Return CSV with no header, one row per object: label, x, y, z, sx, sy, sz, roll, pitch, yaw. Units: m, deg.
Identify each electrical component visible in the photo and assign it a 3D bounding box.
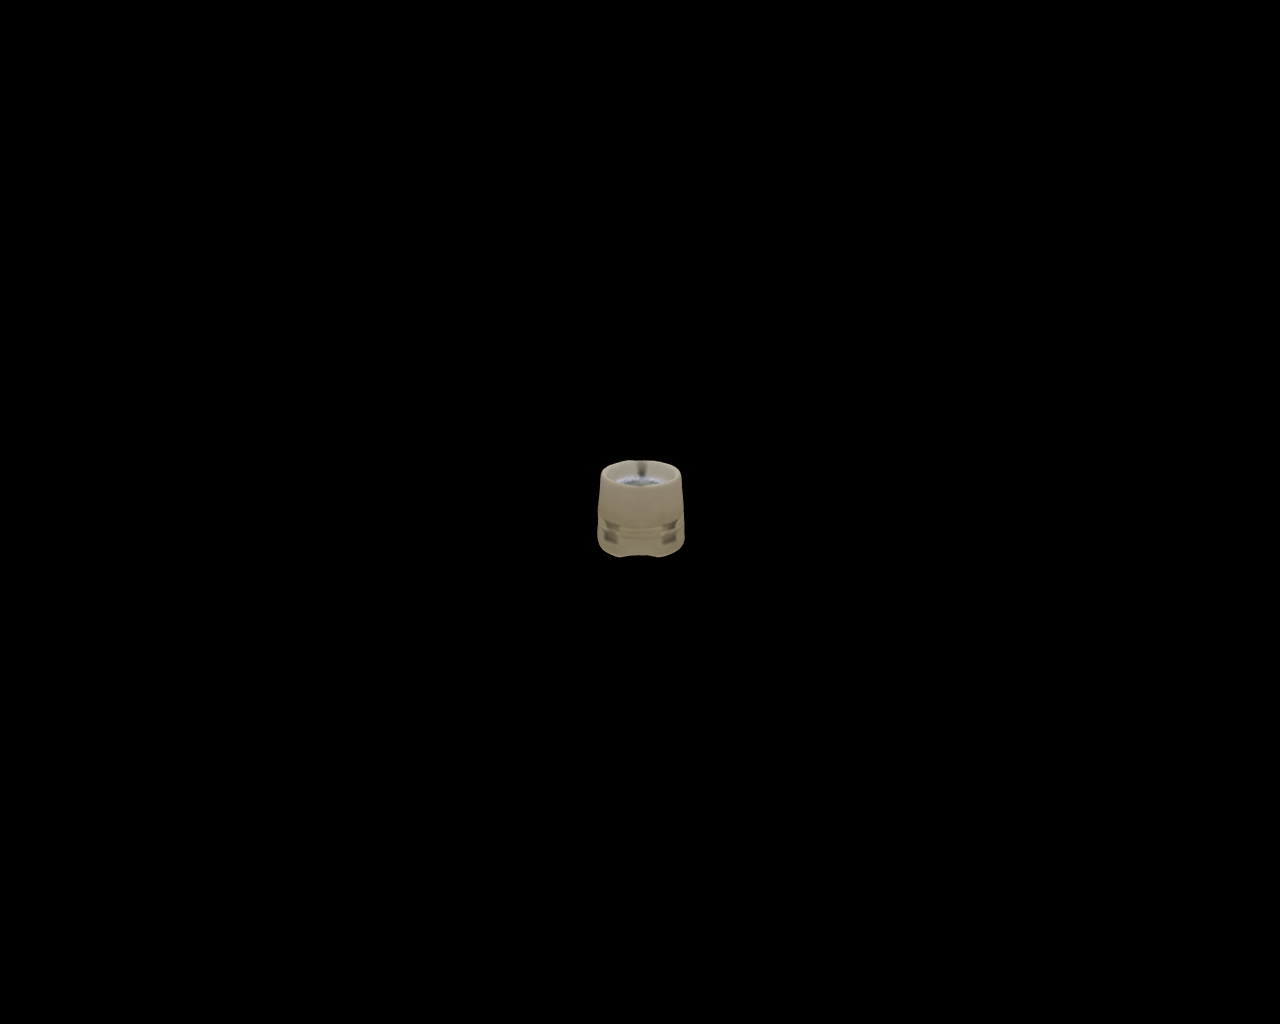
electrical component,0.001,-0.003,0.650,0.055,0.047,0.055,0,22,0
